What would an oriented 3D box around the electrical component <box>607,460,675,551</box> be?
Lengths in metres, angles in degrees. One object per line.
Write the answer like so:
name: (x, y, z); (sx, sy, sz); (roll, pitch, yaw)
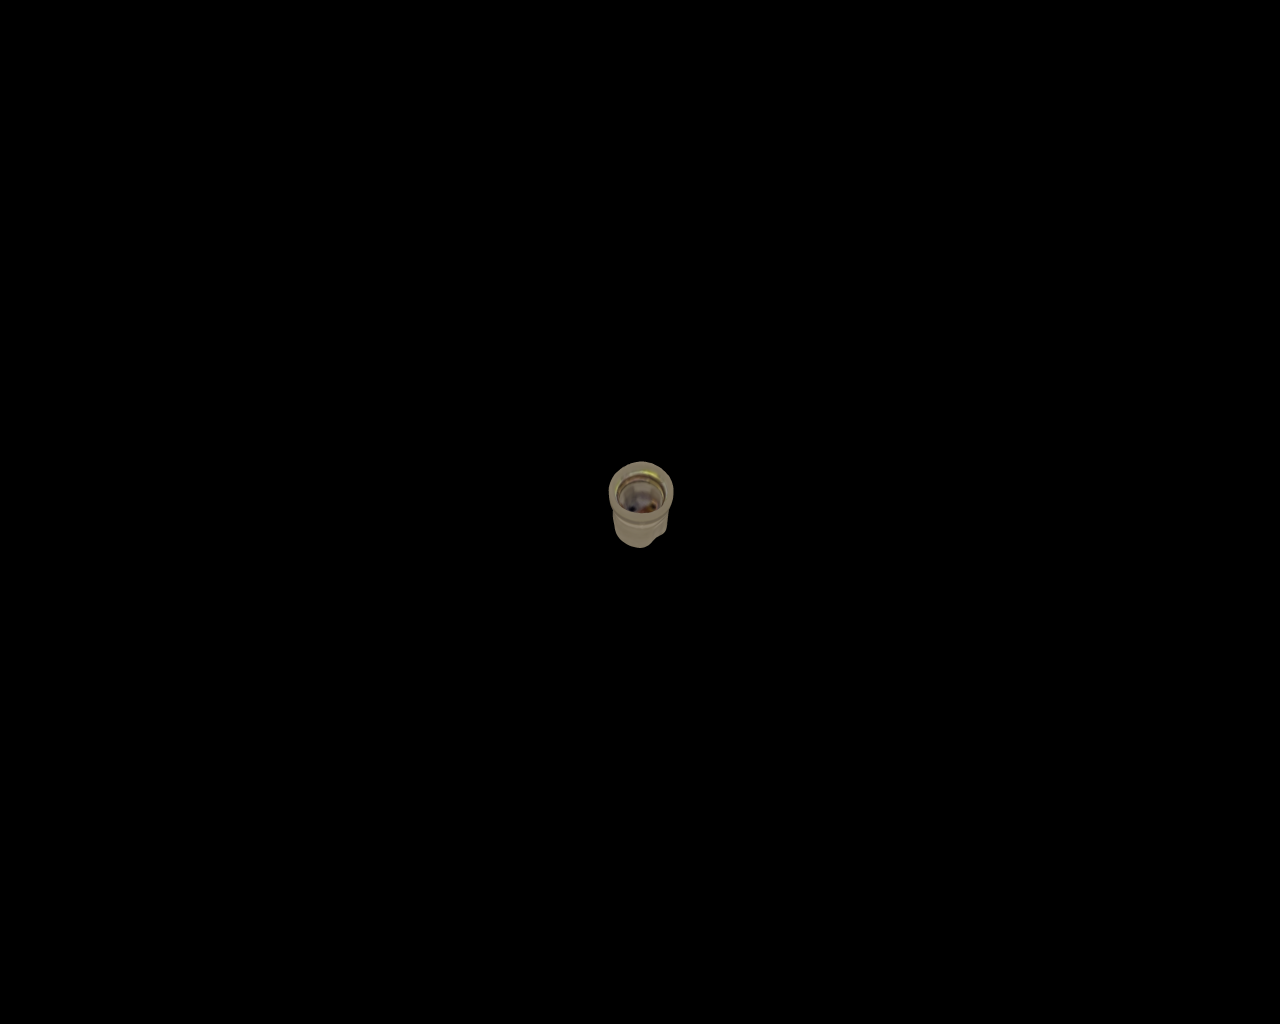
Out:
electrical component: (0.001, -0.003, 0.650); (0.040, 0.040, 0.046); (0, -32, 0)
